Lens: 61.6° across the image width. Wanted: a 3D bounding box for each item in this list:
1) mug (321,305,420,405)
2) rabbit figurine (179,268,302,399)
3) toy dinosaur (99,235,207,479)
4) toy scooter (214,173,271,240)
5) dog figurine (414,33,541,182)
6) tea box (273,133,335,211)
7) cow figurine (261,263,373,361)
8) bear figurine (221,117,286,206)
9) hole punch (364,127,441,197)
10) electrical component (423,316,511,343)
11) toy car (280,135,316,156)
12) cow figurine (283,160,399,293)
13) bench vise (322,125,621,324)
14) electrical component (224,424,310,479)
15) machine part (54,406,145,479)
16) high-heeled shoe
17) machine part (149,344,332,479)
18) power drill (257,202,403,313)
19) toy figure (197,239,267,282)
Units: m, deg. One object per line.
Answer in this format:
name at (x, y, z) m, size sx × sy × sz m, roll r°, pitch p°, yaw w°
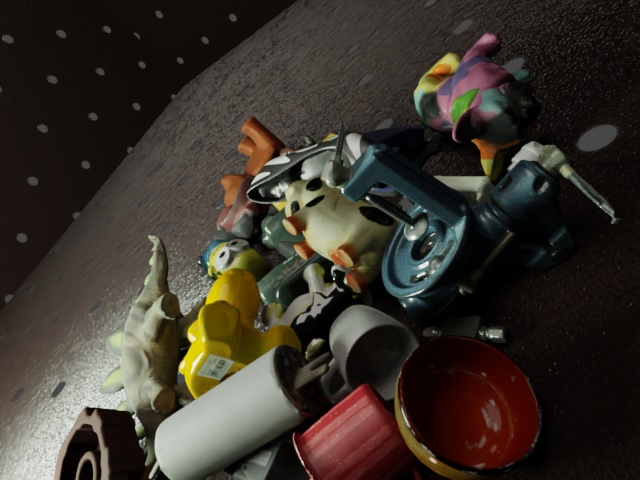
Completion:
mug at (0.044, 0.120, 0.570) m, size 0.109 × 0.080 × 0.107 m, roll -51°, pitch 16°, yaw 2°
rabbit figurine at (-0.103, 0.115, 0.653) m, size 0.173 × 0.122 × 0.162 m, roll -102°, pitch 31°, yaw -49°
toy dinosaur at (-0.260, 0.154, 0.844) m, size 0.198 × 0.105 × 0.471 m, roll -31°, pitch 44°, yaw 30°
toy scooter at (-0.139, -0.057, 1.004) m, size 0.184 × 0.075 × 0.135 m, roll -26°, pitch 44°, yaw 66°
dog figurine at (0.194, -0.162, 0.701) m, size 0.192 × 0.108 × 0.219 m, roll -23°, pitch 31°, yaw 41°
tea box at (-0.003, -0.100, 0.936) m, size 0.169 × 0.068 × 0.098 m, roll -43°, pitch 28°, yaw -1°
cow figurine at (0.009, 0.081, 0.671) m, size 0.167 × 0.068 × 0.098 m, roll -43°, pitch 33°, yaw 10°
bear figurine at (-0.159, -0.144, 1.154) m, size 0.196 × 0.132 × 0.120 m, roll -52°, pitch -3°, yaw -23°
hole punch at (0.098, -0.139, 0.837) m, size 0.116 × 0.092 × 0.142 m, roll -50°, pitch 25°, yaw -18°
electrical component at (0.135, 0.104, 0.518) m, size 0.094 × 0.021 × 0.063 m, roll -8°, pitch 45°, yaw 48°
toy car at (-0.058, -0.153, 1.047) m, size 0.089 × 0.053 × 0.202 m, roll -41°, pitch 4°, yaw -8°
cow figurine at (0.023, -0.030, 0.662) m, size 0.127 × 0.085 × 0.195 m, roll -37°, pitch 41°, yaw -21°
bench vise at (0.118, -0.025, 0.509) m, size 0.223 × 0.240 × 0.129 m, roll -46°, pitch 26°, yaw 34°
electrical component at (-0.038, 0.227, 0.556) m, size 0.119 × 0.047 × 0.075 m, roll -8°, pitch 44°, yaw 51°
machine part at (-0.289, 0.310, 0.701) m, size 0.179 × 0.056 × 0.179 m, roll -19°, pitch 64°, yaw 44°
high-heeled shoe at (-0.004, -0.088, 0.775) m, size 0.145 × 0.086 × 0.249 m, roll -35°, pitch 27°, yaw -21°
machine part at (-0.084, 0.179, 0.548) m, size 0.243 × 0.079 × 0.079 m, roll -36°, pitch 28°, yaw 19°
power drill at (-0.002, -0.002, 0.802) m, size 0.232 × 0.085 × 0.207 m, roll -40°, pitch 34°, yaw 1°
toy figure at (-0.153, 0.040, 0.934) m, size 0.180 × 0.089 × 0.082 m, roll -5°, pitch 61°, yaw 63°
